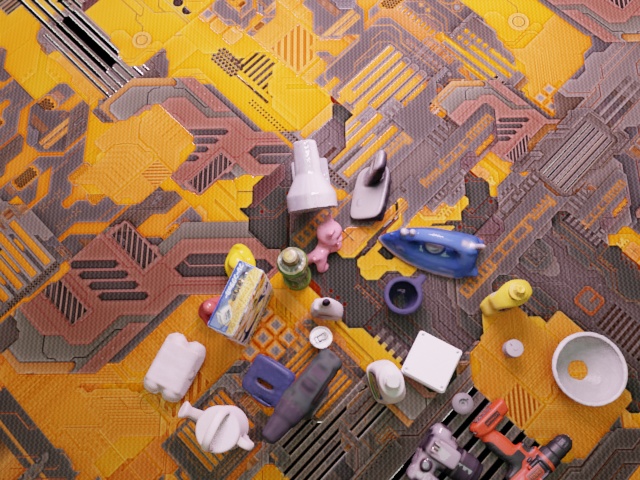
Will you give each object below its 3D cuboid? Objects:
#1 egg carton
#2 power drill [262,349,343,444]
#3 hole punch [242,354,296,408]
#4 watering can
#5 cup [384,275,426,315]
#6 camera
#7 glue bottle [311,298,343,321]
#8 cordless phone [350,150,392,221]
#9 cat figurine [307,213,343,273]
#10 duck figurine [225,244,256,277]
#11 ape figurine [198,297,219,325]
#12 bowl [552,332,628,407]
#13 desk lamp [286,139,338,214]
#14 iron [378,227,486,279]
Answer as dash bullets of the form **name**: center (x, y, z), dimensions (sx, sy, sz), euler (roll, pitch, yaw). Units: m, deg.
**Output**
- **egg carton**: center (-0.342, 0.302, 1.355), dimensions (0.107, 0.069, 0.150), euler (24, 76, 8)
- **power drill**: center (-0.036, 0.347, 1.260), dimensions (0.075, 0.208, 0.230), euler (35, 78, 11)
- **hole punch**: center (-0.118, 0.330, 1.328), dimensions (0.108, 0.091, 0.101), euler (30, 77, 10)
- **watering can**: center (-0.228, 0.413, 1.254), dimensions (0.172, 0.194, 0.101), euler (5, 74, 4)
- **cup**: center (0.205, 0.132, 1.374), dimensions (0.118, 0.095, 0.091), euler (-42, 77, -10)
- **camera**: center (0.279, 0.498, 1.262), dimensions (0.136, 0.101, 0.143), euler (32, 77, 10)
- **glue bottle**: center (0.015, 0.157, 1.332), dimensions (0.078, 0.173, 0.037), euler (4, 74, 3)
- **cordless phone**: center (0.129, -0.132, 1.407), dimensions (0.094, 0.185, 0.147), euler (9, 74, 5)
- **cat figurine**: center (0.013, 0.005, 1.405), dimensions (0.067, 0.118, 0.128), euler (28, 76, 10)
- **duck figurine**: center (-0.202, 0.055, 1.414), dimensions (0.077, 0.086, 0.104), euler (-4, 74, 1)
- **ape figurine**: center (-0.260, 0.170, 1.379), dimensions (0.076, 0.092, 0.078), euler (25, 76, 9)
- **bowl**: center (0.611, 0.300, 1.323), dimensions (0.167, 0.075, 0.167), euler (0, 74, 2)
- **desk lamp**: center (-0.026, -0.141, 1.400), dimensions (0.118, 0.213, 0.203), euler (-8, 73, 0)
- **iron**: center (0.270, 0.008, 1.384), dimensions (0.258, 0.141, 0.119), euler (12, 74, 5)
